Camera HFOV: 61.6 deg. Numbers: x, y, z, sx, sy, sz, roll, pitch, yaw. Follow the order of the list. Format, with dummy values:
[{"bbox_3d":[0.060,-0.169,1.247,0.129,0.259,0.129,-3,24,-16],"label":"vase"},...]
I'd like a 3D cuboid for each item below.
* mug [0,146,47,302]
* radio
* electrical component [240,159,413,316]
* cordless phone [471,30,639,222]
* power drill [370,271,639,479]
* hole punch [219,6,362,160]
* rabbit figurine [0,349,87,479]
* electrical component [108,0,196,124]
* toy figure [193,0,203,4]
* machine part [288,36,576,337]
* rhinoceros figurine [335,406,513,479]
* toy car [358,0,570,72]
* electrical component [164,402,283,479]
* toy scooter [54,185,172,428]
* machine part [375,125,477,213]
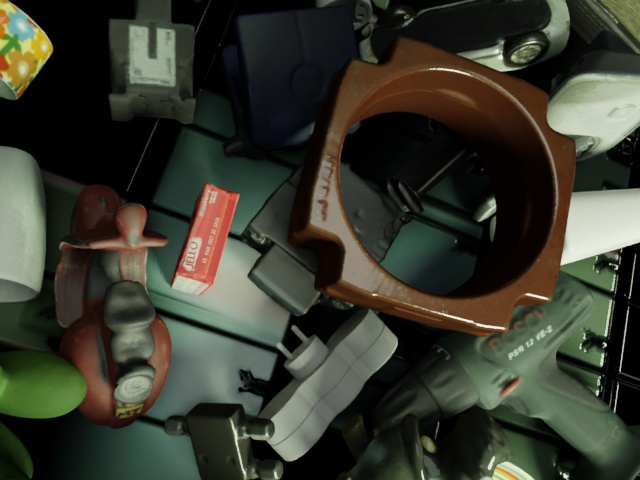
[{"bbox_3d":[-0.255,-0.015,0.396,0.110,0.080,0.107,4,67,-6],"label":"mug"},{"bbox_3d":[0.304,-0.243,0.603,0.229,0.073,0.131,42,70,-4],"label":"radio"},{"bbox_3d":[-0.001,-0.001,0.473,0.115,0.058,0.134,37,70,-4],"label":"electrical component"},{"bbox_3d":[0.223,-0.097,0.512,0.184,0.146,0.089,-38,77,-17],"label":"cordless phone"},{"bbox_3d":[0.186,0.156,0.487,0.232,0.086,0.207,-42,85,-11],"label":"power drill"},{"bbox_3d":[-0.022,-0.142,0.482,0.142,0.092,0.115,-15,87,-22],"label":"hole punch"},{"bbox_3d":[-0.234,0.123,0.329,0.159,0.121,0.170,-41,55,16],"label":"rabbit figurine"},{"bbox_3d":[-0.147,-0.165,0.469,0.075,0.048,0.119,-4,79,-17],"label":"electrical component"},{"bbox_3d":[-0.054,-0.289,0.507,0.180,0.082,0.089,-26,89,-17],"label":"toy figure"},{"bbox_3d":[0.086,-0.037,0.425,0.201,0.087,0.201,16,79,-10],"label":"machine part"},{"bbox_3d":[0.054,0.192,0.395,0.112,0.073,0.190,39,108,-4],"label":"rhinoceros figurine"},{"bbox_3d":[0.137,-0.198,0.530,0.202,0.056,0.073,-8,77,11],"label":"toy car"},{"bbox_3d":[-0.076,0.159,0.418,0.094,0.021,0.063,-4,103,19],"label":"electrical component"},{"bbox_3d":[-0.142,0.040,0.379,0.075,0.135,0.184,-4,79,-34],"label":"toy scooter"},{"bbox_3d":[0.122,-0.080,0.522,0.139,0.084,0.039,-37,125,-9],"label":"machine part"}]
